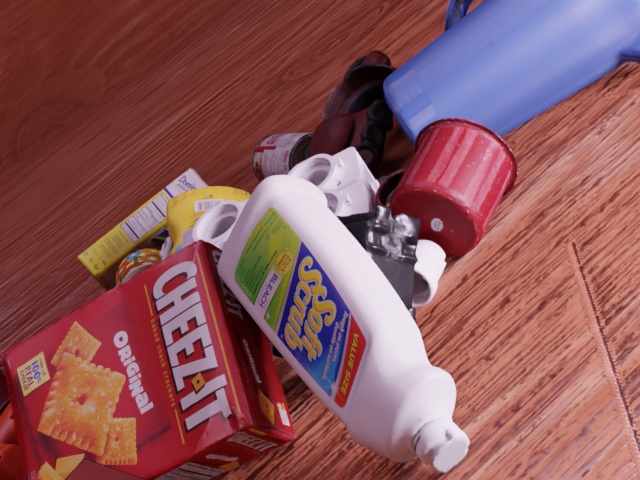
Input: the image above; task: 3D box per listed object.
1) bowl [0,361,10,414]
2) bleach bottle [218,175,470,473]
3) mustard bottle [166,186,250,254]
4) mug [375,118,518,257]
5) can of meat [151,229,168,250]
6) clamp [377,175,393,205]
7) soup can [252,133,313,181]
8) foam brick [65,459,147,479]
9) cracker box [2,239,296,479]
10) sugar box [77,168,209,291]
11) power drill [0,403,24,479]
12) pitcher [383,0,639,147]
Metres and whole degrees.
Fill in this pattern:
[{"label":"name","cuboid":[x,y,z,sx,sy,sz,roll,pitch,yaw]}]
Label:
[{"label":"bowl","cuboid":[-0.362,0.199,1.165,0.162,0.055,0.162,-31,21,13]},{"label":"bleach bottle","cuboid":[0.021,0.059,0.734,0.251,0.067,0.103,46,113,44]},{"label":"mustard bottle","cuboid":[-0.110,0.020,1.110,0.096,0.058,0.191,-4,38,-6]},{"label":"mug","cuboid":[0.098,-0.041,0.897,0.117,0.093,0.081,1,44,34]},{"label":"can of meat","cuboid":[-0.138,-0.004,1.248,0.083,0.057,0.102,-42,22,-21]},{"label":"clamp","cuboid":[-0.007,0.001,1.026,0.120,0.039,0.171,-6,39,39]},{"label":"soup can","cuboid":[-0.028,-0.091,1.246,0.068,0.068,0.102,-43,22,-18]},{"label":"foam brick","cuboid":[-0.149,0.200,0.764,0.078,0.053,0.051,17,20,9]},{"label":"cracker box","cuboid":[-0.143,0.121,0.845,0.214,0.072,0.164,-29,60,19]},{"label":"sugar box","cuboid":[-0.207,-0.006,1.318,0.176,0.048,0.093,-41,-19,-10]},{"label":"power drill","cuboid":[-0.258,0.156,1.018,0.185,0.057,0.187,-22,29,43]},{"label":"pitcher","cuboid":[0.180,-0.183,1.018,0.243,0.145,0.149,-34,19,16]}]
